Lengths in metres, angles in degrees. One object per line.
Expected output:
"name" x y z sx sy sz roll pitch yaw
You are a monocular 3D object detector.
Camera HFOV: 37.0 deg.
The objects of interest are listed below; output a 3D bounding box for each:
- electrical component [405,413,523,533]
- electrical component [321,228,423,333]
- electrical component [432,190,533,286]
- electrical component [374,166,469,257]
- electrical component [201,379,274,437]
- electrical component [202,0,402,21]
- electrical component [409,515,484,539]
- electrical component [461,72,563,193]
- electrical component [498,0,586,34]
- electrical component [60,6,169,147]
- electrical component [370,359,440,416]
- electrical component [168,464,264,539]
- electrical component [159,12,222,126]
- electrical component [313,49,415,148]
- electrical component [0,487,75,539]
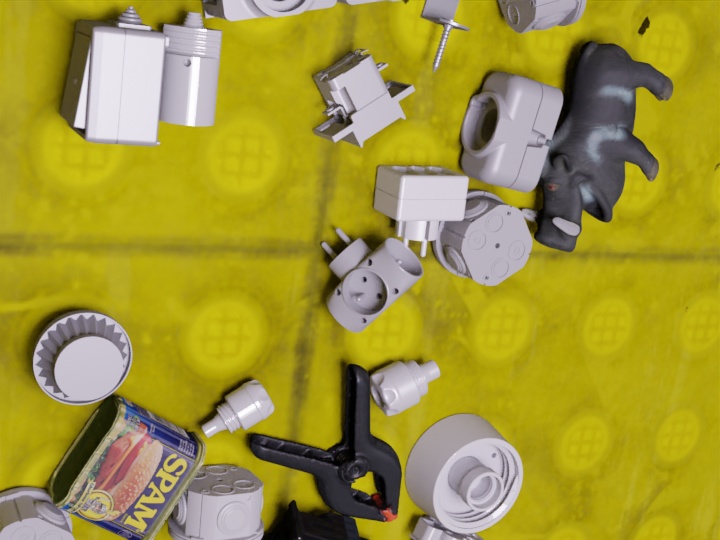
"electrical component" 0.105 0.198 1.026 0.108 0.060 0.108 -8 110 -24
"electrical component" 0.000 0.000 0.912 0.079 0.044 0.077 48 115 3
"electrical component" 0.110 -0.028 0.960 0.080 0.051 0.080 -8 110 -24
"electrical component" 0.050 -0.048 0.926 0.066 0.047 0.076 -2 107 -26
"electrical component" -0.105 0.121 0.910 0.061 0.035 0.035 -31 118 -12
"electrical component" -0.027 -0.253 0.812 0.186 0.060 0.105 -14 112 -22
"electrical component" 0.080 0.278 1.042 0.078 0.058 0.057 24 92 -31
"electrical component" 0.128 -0.121 0.938 0.059 0.054 0.095 11 101 -29
"electrical component" 0.150 -0.239 0.896 0.051 0.080 0.080 -19 114 -15
"electrical component" -0.178 -0.141 0.772 0.061 0.062 0.096 0 106 -27
"electrical component" 0.042 0.102 0.973 0.062 0.043 0.043 -24 116 -19
"electrical component" -0.120 0.200 0.903 0.080 0.080 0.051 1 101 -27
"electrical component" -0.127 -0.151 0.805 0.043 0.043 0.081 0 106 -27
"electrical component" -0.003 -0.140 0.873 0.081 0.042 0.063 -35 115 -13
"electrical component" -0.266 0.217 0.851 0.080 0.051 0.080 -8 110 -24
